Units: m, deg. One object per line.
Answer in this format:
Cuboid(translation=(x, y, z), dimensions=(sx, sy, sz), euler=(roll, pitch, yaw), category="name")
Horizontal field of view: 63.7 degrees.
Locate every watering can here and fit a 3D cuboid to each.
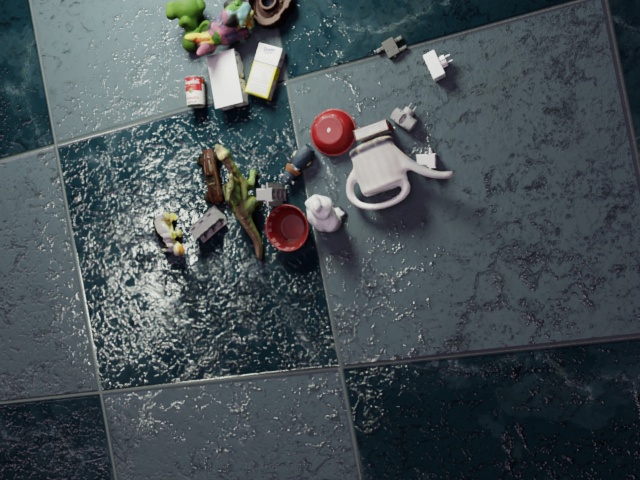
Cuboid(translation=(0.229, -0.228, 1.628), dimensions=(0.345, 0.104, 0.225), euler=(-20, 87, 24), category="watering can")

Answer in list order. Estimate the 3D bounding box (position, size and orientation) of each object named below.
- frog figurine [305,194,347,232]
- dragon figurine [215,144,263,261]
Cuboid(translation=(0.005, -0.084, 1.677), dimensions=(0.121, 0.160, 0.138), euler=(-39, 83, 17), category="frog figurine")
Cuboid(translation=(-0.273, -0.124, 1.720), dimensions=(0.122, 0.243, 0.412), euler=(-17, 86, 12), category="dragon figurine")
